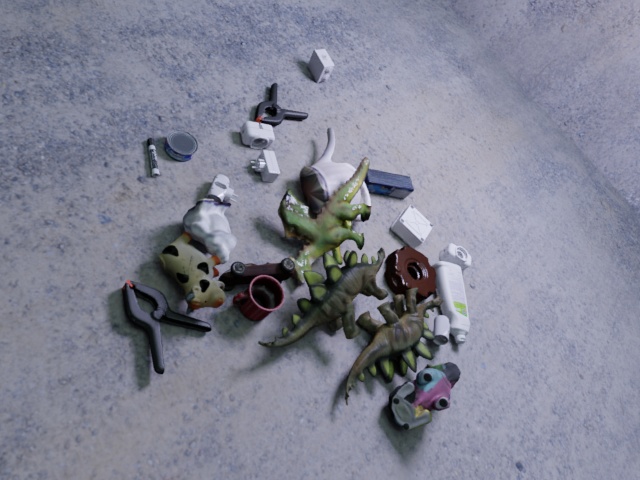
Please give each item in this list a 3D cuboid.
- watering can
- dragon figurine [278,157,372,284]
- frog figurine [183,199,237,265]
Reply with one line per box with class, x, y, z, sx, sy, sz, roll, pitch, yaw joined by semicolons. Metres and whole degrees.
watering can;0.031;-0.202;1.597;0.225;0.352;0.102;-10;-24;-38
dragon figurine;0.004;-0.072;1.430;0.242;0.416;0.121;17;-17;-23
frog figurine;-0.263;-0.011;1.255;0.122;0.161;0.136;-16;-15;6
